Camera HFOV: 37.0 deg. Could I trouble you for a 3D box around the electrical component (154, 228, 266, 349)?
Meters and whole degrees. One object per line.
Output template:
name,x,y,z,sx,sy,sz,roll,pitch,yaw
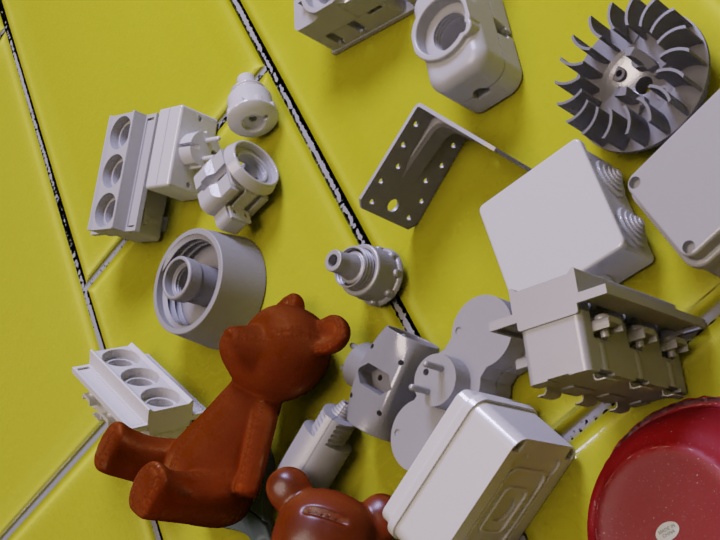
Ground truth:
electrical component,-0.144,0.014,0.981,0.108,0.060,0.108,-16,65,40

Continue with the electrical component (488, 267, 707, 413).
electrical component,0.146,0.046,0.644,0.079,0.121,0.063,-22,64,38

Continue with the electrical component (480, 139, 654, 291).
electrical component,0.139,-0.024,0.726,0.100,0.048,0.099,-36,54,30

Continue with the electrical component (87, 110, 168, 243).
electrical component,-0.228,-0.092,1.097,0.079,0.063,0.121,-3,75,44

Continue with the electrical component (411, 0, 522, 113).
electrical component,0.080,-0.177,0.829,0.054,0.059,0.095,-30,57,34

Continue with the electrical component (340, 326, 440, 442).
electrical component,0.014,0.079,0.817,0.079,0.043,0.077,27,95,46

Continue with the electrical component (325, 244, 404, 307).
electrical component,0.000,0.000,0.844,0.048,0.062,0.048,-17,65,40

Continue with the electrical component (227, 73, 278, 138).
electrical component,-0.104,-0.159,1.014,0.048,0.048,0.062,-38,46,29

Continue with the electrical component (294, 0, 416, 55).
electrical component,0.023,-0.276,0.917,0.186,0.060,0.105,-20,63,39

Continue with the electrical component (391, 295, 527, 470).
electrical component,0.063,0.079,0.747,0.052,0.074,0.138,40,105,44

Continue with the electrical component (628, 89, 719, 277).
electrical component,0.229,-0.059,0.645,0.113,0.057,0.078,-47,49,22

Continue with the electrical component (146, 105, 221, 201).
electrical component,-0.163,-0.115,1.052,0.076,0.047,0.083,-3,74,44

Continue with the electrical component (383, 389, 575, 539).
electrical component,0.077,0.141,0.710,0.057,0.078,0.113,41,106,41

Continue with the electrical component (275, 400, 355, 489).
electrical component,-0.030,0.137,0.839,0.043,0.043,0.081,41,105,44

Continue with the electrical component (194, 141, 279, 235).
electrical component,-0.112,-0.081,0.984,0.057,0.058,0.078,-41,51,30

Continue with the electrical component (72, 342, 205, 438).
electrical component,-0.206,0.124,1.000,0.121,0.079,0.063,32,121,45
